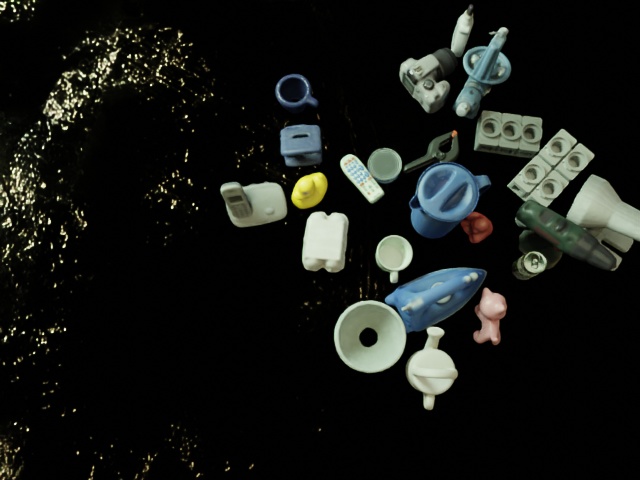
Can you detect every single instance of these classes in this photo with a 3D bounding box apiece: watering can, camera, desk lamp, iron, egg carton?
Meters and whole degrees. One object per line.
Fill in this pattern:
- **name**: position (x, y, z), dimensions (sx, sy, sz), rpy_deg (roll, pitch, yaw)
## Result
- **watering can**: position (0.248, 0.286, 1.279), dimensions (0.101, 0.194, 0.173), rpy_deg (-16, 78, -1)
- **camera**: position (0.295, -0.427, 1.472), dimensions (0.137, 0.101, 0.143), rpy_deg (-35, 79, -5)
- **desk lamp**: position (0.657, -0.041, 1.319), dimensions (0.203, 0.213, 0.118), rpy_deg (34, 82, 9)
- **iron**: position (0.288, 0.120, 1.339), dimensions (0.258, 0.141, 0.118), rpy_deg (-26, 78, -3)
- **egg carton**: position (0.013, 0.005, 1.411), dimensions (0.107, 0.069, 0.150), rpy_deg (4, 79, 3)

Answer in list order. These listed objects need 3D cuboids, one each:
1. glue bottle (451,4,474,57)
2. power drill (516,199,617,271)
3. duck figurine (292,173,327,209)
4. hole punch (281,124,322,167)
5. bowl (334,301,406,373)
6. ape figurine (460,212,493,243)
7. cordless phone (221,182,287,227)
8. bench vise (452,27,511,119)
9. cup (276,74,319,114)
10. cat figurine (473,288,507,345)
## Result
- **glue bottle**: position (0.367, -0.542, 1.456), dimensions (0.037, 0.173, 0.078), rpy_deg (10, 79, 5)
- **power drill**: position (0.544, 0.004, 1.318), dimensions (0.229, 0.208, 0.076), rpy_deg (38, 83, 9)
- **duck figurine**: position (-0.028, -0.132, 1.433), dimensions (0.104, 0.086, 0.077), rpy_deg (-43, 80, -6)
- **hole punch**: position (-0.050, -0.248, 1.455), dimensions (0.108, 0.091, 0.101), rpy_deg (-6, 78, 1)
- **bowl**: position (0.118, 0.230, 1.358), dimensions (0.167, 0.075, 0.167), rpy_deg (0, 78, 2)
- **ape figurine**: position (0.385, -0.033, 1.391), dimensions (0.076, 0.092, 0.078), rpy_deg (10, 79, 5)
- **cordless phone**: position (-0.160, -0.100, 1.381), dimensions (0.147, 0.185, 0.094), rpy_deg (-14, 78, 0)
- **bench vise**: position (0.408, -0.404, 1.402), dimensions (0.121, 0.220, 0.207), rpy_deg (11, 79, 5)
- **cup**: position (-0.053, -0.361, 1.477), dimensions (0.117, 0.095, 0.092), rpy_deg (29, 81, 8)
- **cat figurine**: position (0.402, 0.179, 1.334), dimensions (0.067, 0.118, 0.128), rpy_deg (1, 78, 3)
